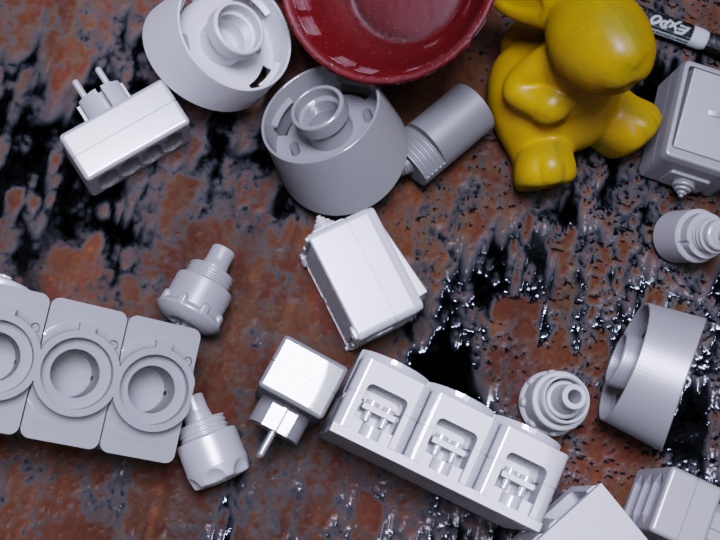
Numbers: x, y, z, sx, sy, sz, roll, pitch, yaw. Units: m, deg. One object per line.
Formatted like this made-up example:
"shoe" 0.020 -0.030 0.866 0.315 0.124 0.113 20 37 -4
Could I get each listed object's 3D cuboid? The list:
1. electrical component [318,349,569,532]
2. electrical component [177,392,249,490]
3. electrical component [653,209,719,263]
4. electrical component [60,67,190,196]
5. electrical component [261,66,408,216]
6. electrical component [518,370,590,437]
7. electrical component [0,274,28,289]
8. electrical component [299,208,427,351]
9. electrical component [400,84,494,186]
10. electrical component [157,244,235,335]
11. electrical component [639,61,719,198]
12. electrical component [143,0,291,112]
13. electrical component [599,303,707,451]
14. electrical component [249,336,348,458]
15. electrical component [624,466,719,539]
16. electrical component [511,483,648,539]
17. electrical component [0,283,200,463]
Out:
"electrical component" 0.055 0.116 0.732 0.150 0.089 0.061 26 76 -1
"electrical component" -0.105 0.115 0.735 0.043 0.043 0.062 -21 80 -11
"electrical component" 0.251 -0.025 0.797 0.040 0.078 0.040 0 91 -16
"electrical component" -0.177 -0.110 0.771 0.083 0.047 0.075 -32 86 -13
"electrical component" -0.020 -0.097 0.776 0.099 0.064 0.099 -11 55 16
"electrical component" 0.142 0.093 0.763 0.048 0.062 0.048 2 78 -7
"electrical component" -0.255 0.037 0.733 0.040 0.040 0.078 18 77 -3
"electrical component" 0.000 0.000 0.764 0.061 0.061 0.096 -25 82 -12
"electrical component" 0.056 -0.097 0.801 0.081 0.043 0.043 -40 86 -13
"electrical component" -0.110 0.012 0.757 0.048 0.048 0.062 26 69 -1
"electrical component" 0.258 -0.102 0.820 0.062 0.061 0.096 17 77 -4
"electrical component" -0.101 -0.163 0.774 0.099 0.064 0.099 11 71 -32
"electrical component" 0.211 0.074 0.760 0.064 0.099 0.099 22 76 4
"electrical component" -0.050 0.093 0.726 0.047 0.083 0.075 29 76 -1
"electrical component" 0.233 0.176 0.755 0.077 0.065 0.047 25 76 -1
"electrical component" 0.129 0.228 0.732 0.150 0.061 0.089 -38 85 -13
"electrical component" -0.189 0.067 0.701 0.150 0.062 0.089 15 79 -22
